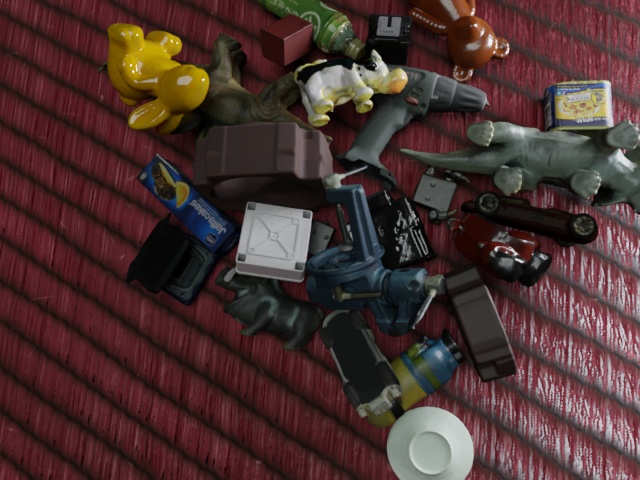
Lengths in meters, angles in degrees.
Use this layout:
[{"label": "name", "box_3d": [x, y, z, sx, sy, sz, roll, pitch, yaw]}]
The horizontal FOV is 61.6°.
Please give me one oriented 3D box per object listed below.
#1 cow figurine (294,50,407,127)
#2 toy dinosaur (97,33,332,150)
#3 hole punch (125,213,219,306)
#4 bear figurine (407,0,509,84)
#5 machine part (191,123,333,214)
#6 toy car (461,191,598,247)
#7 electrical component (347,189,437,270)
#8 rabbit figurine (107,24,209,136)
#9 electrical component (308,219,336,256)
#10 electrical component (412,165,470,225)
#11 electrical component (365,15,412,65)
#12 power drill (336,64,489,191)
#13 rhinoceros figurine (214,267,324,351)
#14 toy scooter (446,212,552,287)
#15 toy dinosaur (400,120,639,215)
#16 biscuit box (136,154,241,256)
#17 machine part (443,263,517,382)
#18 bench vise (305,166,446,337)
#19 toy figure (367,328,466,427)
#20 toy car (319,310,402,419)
[{"label": "cow figurine", "box_3d": [0.048, -0.250, 0.844, 0.167, 0.068, 0.098, -20, 76, -9]}, {"label": "toy dinosaur", "box_3d": [-0.185, -0.252, 0.938, 0.472, 0.105, 0.198, 31, 91, 17]}, {"label": "hole punch", "box_3d": [-0.250, 0.039, 0.919, 0.116, 0.092, 0.142, 29, 89, 42]}, {"label": "bear figurine", "box_3d": [0.219, -0.369, 0.880, 0.120, 0.132, 0.196, -29, 72, 8]}, {"label": "machine part", "box_3d": [-0.083, -0.107, 0.846, 0.201, 0.201, 0.087, -1, 77, 9]}, {"label": "toy car", "box_3d": [0.322, -0.036, 0.829, 0.202, 0.089, 0.053, 16, 86, 12]}, {"label": "electrical component", "box_3d": [0.108, -0.010, 0.864, 0.115, 0.058, 0.134, -27, 80, 15]}, {"label": "rabbit figurine", "box_3d": [-0.255, -0.248, 0.852, 0.173, 0.122, 0.162, 24, 101, 22]}, {"label": "electrical component", "box_3d": [-0.002, -0.003, 0.909, 0.094, 0.021, 0.063, 24, 85, 12]}, {"label": "electrical component", "box_3d": [0.195, -0.078, 0.877, 0.078, 0.045, 0.102, 26, 86, 11]}, {"label": "electrical component", "box_3d": [0.118, -0.350, 0.907, 0.075, 0.047, 0.119, 9, 57, 8]}, {"label": "power drill", "box_3d": [0.134, -0.189, 0.887, 0.232, 0.086, 0.207, 24, 89, 14]}, {"label": "rhinoceros figurine", "box_3d": [-0.089, 0.108, 0.879, 0.190, 0.073, 0.112, 24, 87, 12]}, {"label": "toy scooter", "box_3d": [0.262, 0.010, 0.803, 0.135, 0.184, 0.075, 39, 110, 33]}, {"label": "toy dinosaur", "box_3d": [0.343, -0.117, 0.815, 0.405, 0.192, 0.131, 16, 97, 26]}, {"label": "biscuit box", "box_3d": [-0.223, -0.060, 0.932, 0.203, 0.062, 0.059, 42, 90, 13]}, {"label": "machine part", "box_3d": [0.227, 0.120, 0.781, 0.056, 0.179, 0.179, -21, 79, 8]}, {"label": "bench vise", "box_3d": [0.063, 0.019, 0.771, 0.224, 0.129, 0.240, 1, 111, 45]}, {"label": "toy figure", "box_3d": [0.136, 0.210, 0.819, 0.180, 0.089, 0.082, -36, 73, 5]}, {"label": "toy car", "box_3d": [0.058, 0.177, 0.807, 0.073, 0.056, 0.202, -33, 39, 4]}]
